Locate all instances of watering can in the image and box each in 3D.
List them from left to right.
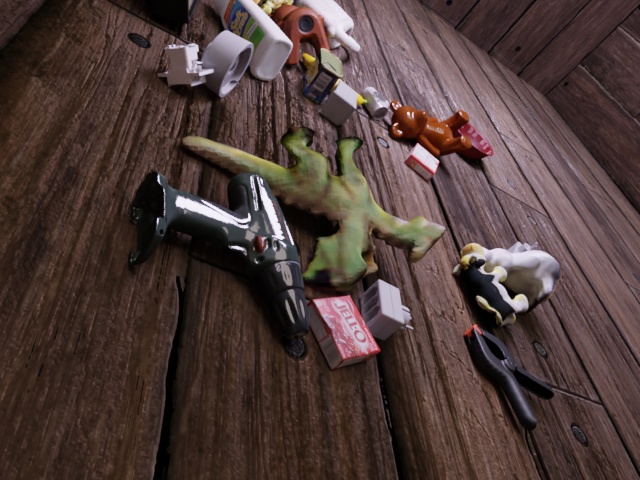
[{"bbox_3d":[0.010,-0.590,1.378,0.225,0.103,0.351,44,19,2],"label":"watering can"}]

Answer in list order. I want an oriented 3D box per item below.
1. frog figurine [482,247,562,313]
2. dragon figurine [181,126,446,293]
[{"bbox_3d":[0.395,0.056,1.043,0.160,0.123,0.136,40,-1,13],"label":"frog figurine"},{"bbox_3d":[0.002,-0.039,0.772,0.410,0.119,0.248,3,53,-22],"label":"dragon figurine"}]
